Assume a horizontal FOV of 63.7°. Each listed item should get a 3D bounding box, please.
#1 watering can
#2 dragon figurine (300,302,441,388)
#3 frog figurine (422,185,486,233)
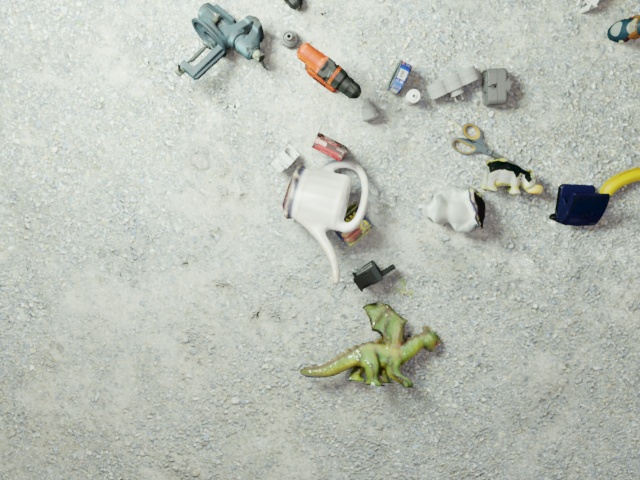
[{"bbox_3d":[0.004,-0.069,1.373,0.225,0.102,0.353,13,71,10],"label":"watering can"},{"bbox_3d":[0.157,0.304,1.512,0.410,0.121,0.244,7,83,-4],"label":"dragon figurine"},{"bbox_3d":[0.375,-0.083,1.442,0.158,0.125,0.135,-10,115,38],"label":"frog figurine"}]
